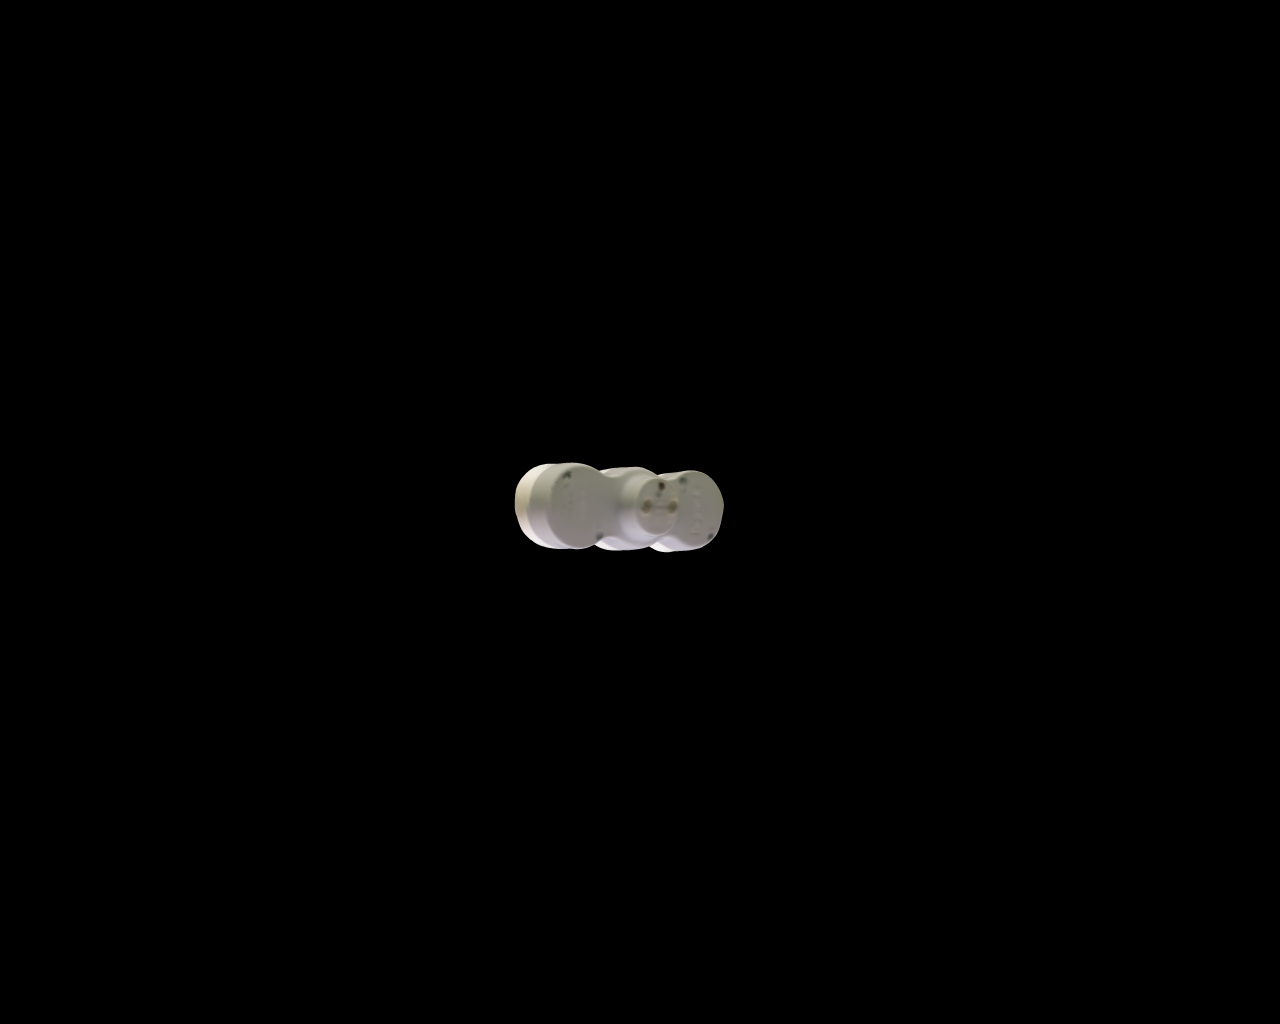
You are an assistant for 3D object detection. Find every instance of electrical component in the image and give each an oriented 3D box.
[{"bbox_3d":[0.001,-0.003,0.650,0.138,0.052,0.073,3,-5,-37],"label":"electrical component"}]
